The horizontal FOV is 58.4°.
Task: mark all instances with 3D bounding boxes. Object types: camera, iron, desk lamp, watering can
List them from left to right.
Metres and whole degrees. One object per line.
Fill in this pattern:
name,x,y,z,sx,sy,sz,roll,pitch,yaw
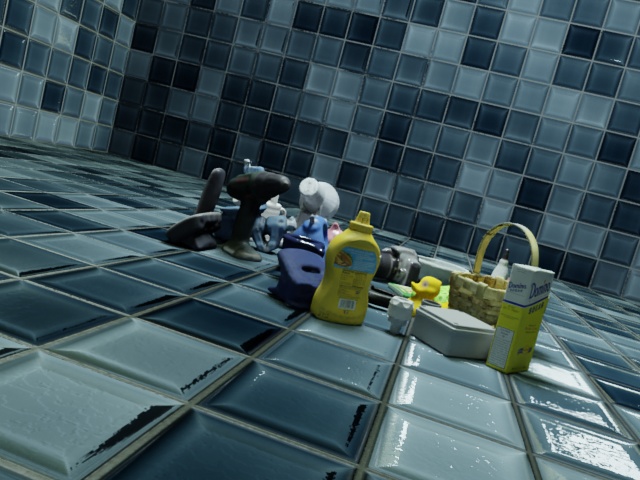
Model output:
watering can,-0.166,-0.093,1.619,0.100,0.194,0.173,18,7,26
desk lamp,-0.032,-0.074,1.681,0.117,0.213,0.204,17,7,15
iron,-0.013,0.004,1.385,0.118,0.141,0.259,16,7,9
camera,0.185,0.060,1.537,0.137,0.101,0.143,12,7,-23

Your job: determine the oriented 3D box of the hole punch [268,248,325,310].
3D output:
hole punch,-0.023,0.071,1.028,0.109,0.091,0.100,10,8,-37

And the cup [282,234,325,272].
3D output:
cup,-0.035,0.045,1.197,0.092,0.095,0.117,10,9,-39

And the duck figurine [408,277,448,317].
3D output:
duck figurine,0.229,0.121,1.197,0.104,0.086,0.077,14,7,-6

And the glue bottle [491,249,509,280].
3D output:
glue bottle,0.444,0.105,1.428,0.037,0.173,0.078,19,8,33

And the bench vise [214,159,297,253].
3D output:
bench vise,-0.159,-0.089,1.492,0.208,0.220,0.121,13,7,-13

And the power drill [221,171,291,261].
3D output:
power drill,-0.156,-0.062,1.329,0.076,0.208,0.228,10,9,-38

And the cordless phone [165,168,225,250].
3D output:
cordless phone,-0.270,-0.077,1.296,0.094,0.185,0.148,16,7,6

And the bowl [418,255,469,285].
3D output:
bowl,0.339,0.101,1.651,0.167,0.075,0.167,15,7,-2

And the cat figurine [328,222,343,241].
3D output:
cat figurine,0.014,0.005,1.536,0.128,0.118,0.067,14,7,-11
